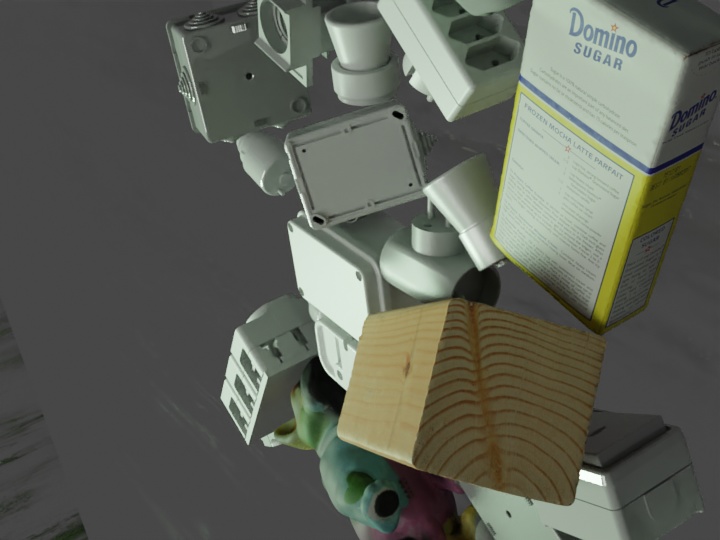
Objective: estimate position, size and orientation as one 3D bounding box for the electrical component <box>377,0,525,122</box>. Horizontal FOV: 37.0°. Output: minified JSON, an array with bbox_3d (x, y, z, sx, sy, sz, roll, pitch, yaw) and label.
[{"bbox_3d":[0.048,-0.124,0.615,0.083,0.047,0.075,60,154,12],"label":"electrical component"}]

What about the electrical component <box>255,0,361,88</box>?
[{"bbox_3d":[-0.034,-0.170,0.716,0.042,0.064,0.081,46,149,35],"label":"electrical component"}]

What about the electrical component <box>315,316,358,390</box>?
[{"bbox_3d":[0.016,0.065,0.830,0.095,0.059,0.053,36,142,47],"label":"electrical component"}]

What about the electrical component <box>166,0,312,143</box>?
[{"bbox_3d":[-0.088,-0.149,0.801,0.048,0.100,0.099,-133,28,-60],"label":"electrical component"}]

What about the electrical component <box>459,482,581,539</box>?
[{"bbox_3d":[0.117,0.153,0.722,0.099,0.048,0.099,57,154,19],"label":"electrical component"}]

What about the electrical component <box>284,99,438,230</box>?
[{"bbox_3d":[0.004,-0.073,0.710,0.061,0.096,0.061,-98,-10,-77],"label":"electrical component"}]

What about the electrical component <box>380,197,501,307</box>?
[{"bbox_3d":[0.052,-0.013,0.710,0.077,0.043,0.079,31,129,49],"label":"electrical component"}]

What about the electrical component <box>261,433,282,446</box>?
[{"bbox_3d":[-0.083,0.145,1.104,0.089,0.050,0.055,-14,99,65],"label":"electrical component"}]

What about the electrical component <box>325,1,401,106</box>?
[{"bbox_3d":[0.003,-0.140,0.694,0.045,0.045,0.055,36,143,47],"label":"electrical component"}]

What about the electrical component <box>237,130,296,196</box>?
[{"bbox_3d":[-0.080,-0.096,0.900,0.078,0.040,0.040,47,149,36],"label":"electrical component"}]

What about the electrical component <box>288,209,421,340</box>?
[{"bbox_3d":[0.000,0.000,0.807,0.113,0.057,0.078,35,141,47],"label":"electrical component"}]

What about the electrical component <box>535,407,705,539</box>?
[{"bbox_3d":[0.141,0.117,0.630,0.096,0.062,0.061,4,115,62],"label":"electrical component"}]

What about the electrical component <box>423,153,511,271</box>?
[{"bbox_3d":[0.073,-0.033,0.656,0.065,0.044,0.044,60,155,2],"label":"electrical component"}]

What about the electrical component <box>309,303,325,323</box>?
[{"bbox_3d":[-0.023,0.028,0.893,0.062,0.048,0.048,40,146,55],"label":"electrical component"}]

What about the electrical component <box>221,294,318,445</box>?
[{"bbox_3d":[-0.072,0.087,0.985,0.061,0.089,0.150,56,153,21],"label":"electrical component"}]

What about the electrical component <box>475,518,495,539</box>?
[{"bbox_3d":[0.110,0.209,0.792,0.048,0.048,0.062,42,153,41],"label":"electrical component"}]
